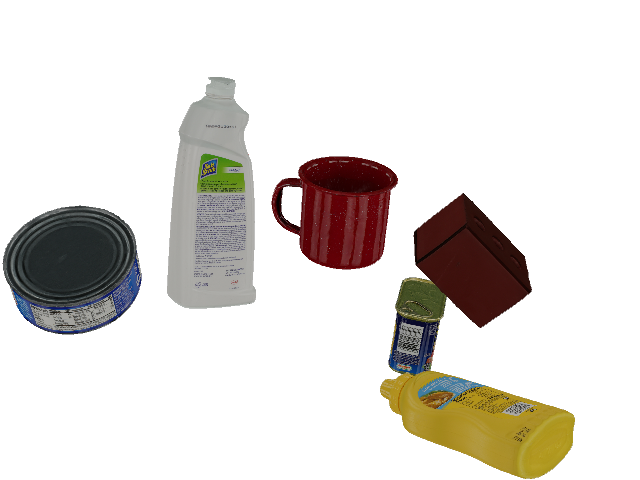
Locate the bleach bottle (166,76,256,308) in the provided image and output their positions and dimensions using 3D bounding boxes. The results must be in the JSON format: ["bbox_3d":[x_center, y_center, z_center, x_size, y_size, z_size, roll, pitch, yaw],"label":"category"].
[{"bbox_3d":[-0.112,-0.053,1.178,0.102,0.251,0.068,-3,19,-31],"label":"bleach bottle"}]

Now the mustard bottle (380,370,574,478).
[{"bbox_3d":[0.135,0.165,1.013,0.192,0.058,0.096,15,22,41],"label":"mustard bottle"}]

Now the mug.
[{"bbox_3d":[0.011,-0.027,1.007,0.117,0.081,0.093,8,26,7],"label":"mug"}]

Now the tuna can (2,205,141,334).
[{"bbox_3d":[-0.161,0.019,0.699,0.086,0.086,0.034,0,-42,1],"label":"tuna can"}]

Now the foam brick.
[{"bbox_3d":[0.114,0.016,0.804,0.051,0.078,0.053,-38,21,22],"label":"foam brick"}]

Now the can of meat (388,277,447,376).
[{"bbox_3d":[0.117,0.105,1.290,0.057,0.084,0.102,11,24,7],"label":"can of meat"}]
